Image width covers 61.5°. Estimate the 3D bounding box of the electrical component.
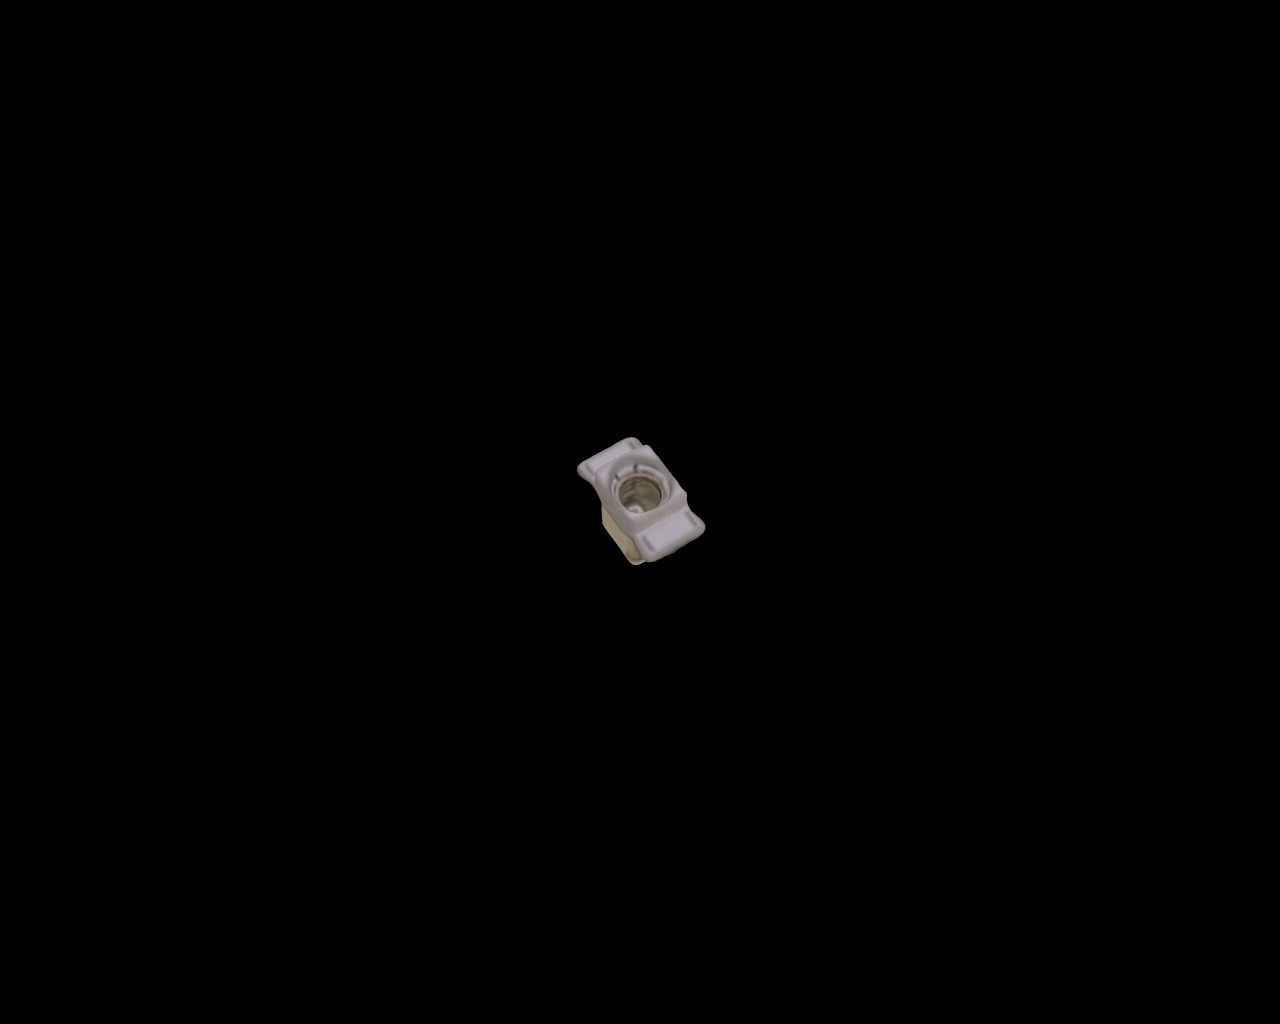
[{"bbox_3d":[0.001,-0.003,0.650,0.042,0.081,0.063,-28,-28,-16],"label":"electrical component"}]
